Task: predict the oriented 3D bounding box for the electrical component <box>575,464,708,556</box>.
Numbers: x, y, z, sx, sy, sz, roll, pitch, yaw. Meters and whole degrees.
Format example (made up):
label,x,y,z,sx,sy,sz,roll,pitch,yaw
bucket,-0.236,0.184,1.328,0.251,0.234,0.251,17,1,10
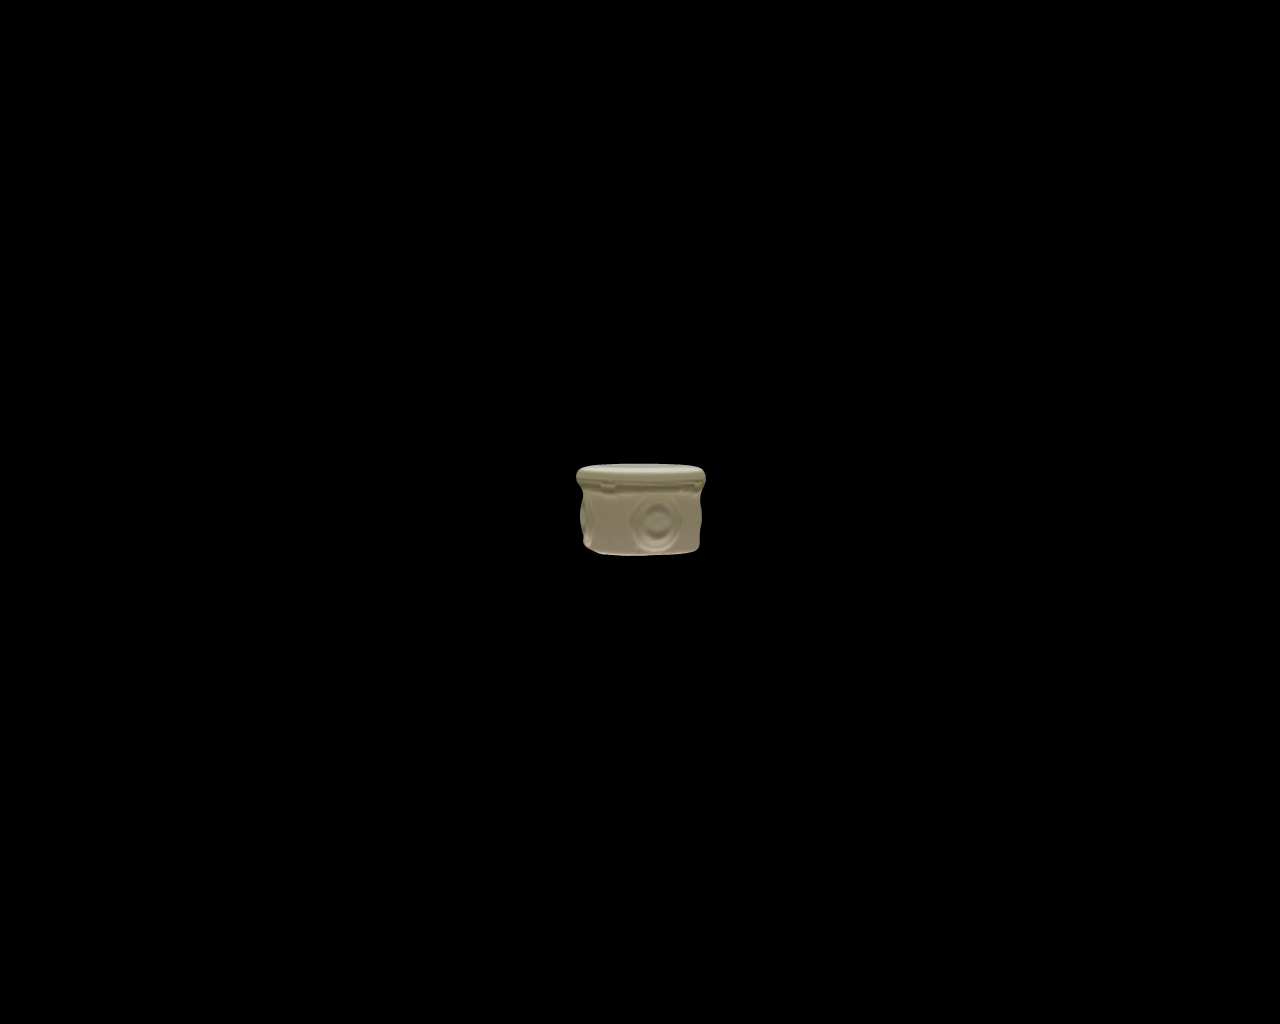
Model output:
label,x,y,z,sx,sy,sz,roll,pitch,yaw
electrical component,0.001,-0.003,0.650,0.080,0.051,0.080,0,5,0
